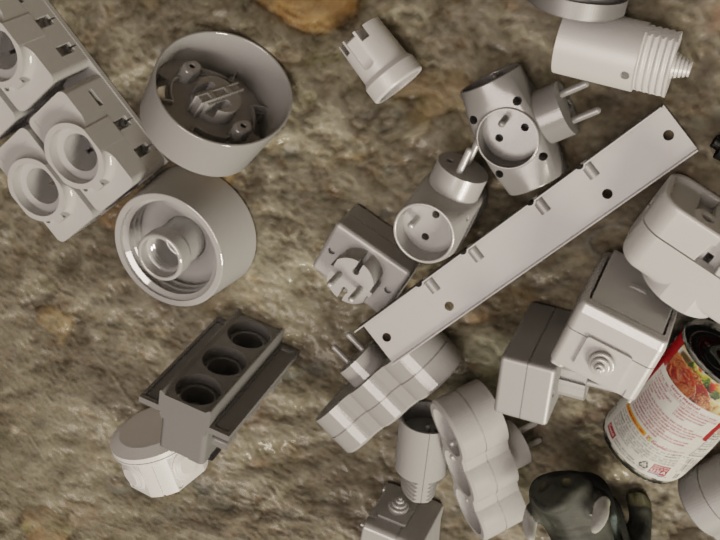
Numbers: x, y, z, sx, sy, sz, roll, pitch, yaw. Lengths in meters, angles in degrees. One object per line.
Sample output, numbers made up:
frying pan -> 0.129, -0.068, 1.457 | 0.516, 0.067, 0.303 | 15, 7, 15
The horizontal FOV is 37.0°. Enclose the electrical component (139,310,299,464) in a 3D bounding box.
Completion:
electrical component -> -0.112, 0.095, 0.870 | 0.079, 0.121, 0.063 | 22, 125, 14

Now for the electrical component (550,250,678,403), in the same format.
electrical component -> 0.173, 0.037, 0.718 | 0.062, 0.096, 0.061 | 27, 124, 10

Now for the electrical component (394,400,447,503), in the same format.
electrical component -> 0.050, 0.151, 0.870 | 0.043, 0.043, 0.081 | 15, 121, 18

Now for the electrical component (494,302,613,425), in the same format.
electrical component -> 0.144, 0.069, 0.757 | 0.076, 0.083, 0.047 | 14, 121, 18

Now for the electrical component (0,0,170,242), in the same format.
electrical component -> -0.256, -0.126, 0.858 | 0.105, 0.060, 0.186 | -32, 100, 34

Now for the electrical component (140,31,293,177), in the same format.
electrical component -> -0.105, -0.118, 0.771 | 0.099, 0.099, 0.064 | 42, 131, 0

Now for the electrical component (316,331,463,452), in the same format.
electrical component -> 0.010, 0.080, 0.846 | 0.073, 0.052, 0.138 | 46, 125, -3

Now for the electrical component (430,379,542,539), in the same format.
electrical component -> 0.107, 0.140, 0.829 | 0.074, 0.052, 0.138 | -25, 124, -12

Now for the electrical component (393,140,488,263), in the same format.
electrical component -> 0.063, -0.053, 0.735 | 0.043, 0.077, 0.079 | 30, 123, 9

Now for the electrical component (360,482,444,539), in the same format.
electrical component -> 0.035, 0.231, 0.908 | 0.061, 0.061, 0.096 | 19, 122, 15

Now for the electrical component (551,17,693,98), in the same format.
electrical component -> 0.164, -0.134, 0.665 | 0.081, 0.043, 0.043 | 18, 122, 16

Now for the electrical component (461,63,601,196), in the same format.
electrical component -> 0.117, -0.099, 0.705 | 0.079, 0.044, 0.077 | -21, 105, 27

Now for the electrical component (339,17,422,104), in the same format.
electrical component -> 0.013, -0.143, 0.735 | 0.040, 0.040, 0.046 | -37, 90, 35

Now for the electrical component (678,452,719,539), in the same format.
electrical component -> 0.299, 0.182, 0.762 | 0.138, 0.052, 0.074 | 47, 125, -5

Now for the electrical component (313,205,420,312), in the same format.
electrical component -> 0.000, 0.000, 0.793 | 0.066, 0.076, 0.047 | 35, 125, 5

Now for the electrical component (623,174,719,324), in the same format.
electrical component -> 0.223, -0.009, 0.697 | 0.095, 0.053, 0.059 | 34, 125, 5

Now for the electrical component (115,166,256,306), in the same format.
electrical component -> -0.145, -0.022, 0.860 | 0.108, 0.060, 0.108 | 11, 120, 20

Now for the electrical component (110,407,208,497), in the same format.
electrical component -> -0.178, 0.159, 0.962 | 0.080, 0.080, 0.051 | -1, 121, 26
